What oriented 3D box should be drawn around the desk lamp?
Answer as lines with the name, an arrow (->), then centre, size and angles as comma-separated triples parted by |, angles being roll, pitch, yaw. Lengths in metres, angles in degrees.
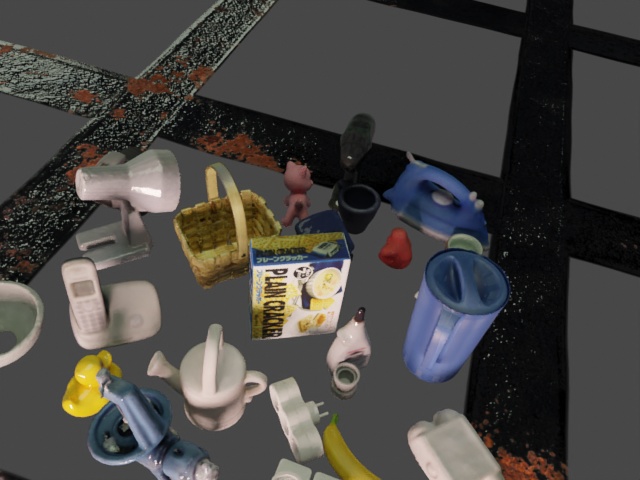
desk lamp -> -0.365, -0.063, 1.081 | 0.204, 0.213, 0.117 | -19, 53, -23

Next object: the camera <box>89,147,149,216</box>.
camera -> -0.412, -0.141, 1.223 | 0.143, 0.101, 0.137 | 19, 48, 9

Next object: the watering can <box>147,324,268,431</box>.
watering can -> -0.171, 0.206, 0.875 | 0.173, 0.194, 0.100 | -11, 50, -17

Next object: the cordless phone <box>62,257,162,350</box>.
cordless phone -> -0.348, 0.094, 0.958 | 0.148, 0.185, 0.094 | -12, 50, -18

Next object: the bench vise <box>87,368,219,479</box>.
bench vise -> -0.232, 0.258, 0.801 | 0.207, 0.220, 0.121 | 11, 47, 2

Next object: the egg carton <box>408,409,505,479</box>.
egg carton -> 0.208, 0.342, 0.890 | 0.107, 0.069, 0.150 | -18, 53, -23

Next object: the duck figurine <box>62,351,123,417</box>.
duck figurine -> -0.365, 0.221, 0.907 | 0.077, 0.086, 0.105 | 26, 49, 15

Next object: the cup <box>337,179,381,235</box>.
cup -> 0.070, -0.067, 1.229 | 0.092, 0.095, 0.117 | -24, 55, -27

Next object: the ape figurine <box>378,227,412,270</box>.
ape figurine -> 0.158, 0.011, 1.172 | 0.078, 0.092, 0.076 | -17, 52, -22

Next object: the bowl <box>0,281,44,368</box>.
bowl -> -0.540, 0.153, 0.952 | 0.167, 0.075, 0.167 | 4, 47, -4

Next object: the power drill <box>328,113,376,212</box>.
power drill -> 0.070, -0.160, 1.237 | 0.075, 0.208, 0.229 | 13, 47, 4

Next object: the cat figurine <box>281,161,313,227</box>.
cat figurine -> -0.047, -0.106, 1.232 | 0.067, 0.118, 0.127 | 2, 47, -6

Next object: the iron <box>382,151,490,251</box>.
iron -> 0.272, -0.087, 1.245 | 0.257, 0.141, 0.119 | 31, 51, 19

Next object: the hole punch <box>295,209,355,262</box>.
hole punch -> 0.011, 0.004, 1.157 | 0.109, 0.091, 0.101 | -23, 55, -26

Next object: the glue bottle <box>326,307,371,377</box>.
glue bottle -> 0.055, 0.166, 0.959 | 0.078, 0.173, 0.037 | -16, 52, -21
